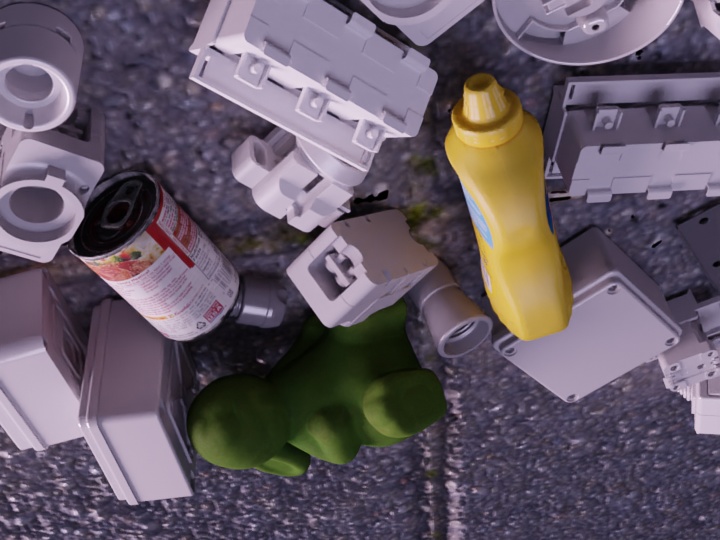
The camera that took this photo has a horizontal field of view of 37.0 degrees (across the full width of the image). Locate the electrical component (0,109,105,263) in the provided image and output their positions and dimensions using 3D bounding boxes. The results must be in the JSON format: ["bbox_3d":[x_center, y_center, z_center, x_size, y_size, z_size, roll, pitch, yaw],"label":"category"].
[{"bbox_3d":[-0.191,-0.052,0.640,0.050,0.055,0.089,18,130,-29],"label":"electrical component"}]

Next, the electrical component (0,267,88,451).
[{"bbox_3d":[-0.225,0.063,0.740,0.057,0.078,0.113,-15,138,0],"label":"electrical component"}]

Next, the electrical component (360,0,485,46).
[{"bbox_3d":[0.021,-0.167,0.563,0.050,0.055,0.089,-35,133,23],"label":"electrical component"}]

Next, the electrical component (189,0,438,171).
[{"bbox_3d":[-0.022,-0.115,0.592,0.121,0.078,0.063,25,171,-33],"label":"electrical component"}]

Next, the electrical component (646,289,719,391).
[{"bbox_3d":[0.253,0.057,0.850,0.081,0.063,0.042,-22,136,12],"label":"electrical component"}]

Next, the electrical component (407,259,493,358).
[{"bbox_3d":[0.060,0.025,0.770,0.044,0.065,0.044,-22,146,-16],"label":"electrical component"}]

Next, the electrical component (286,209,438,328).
[{"bbox_3d":[0.000,0.000,0.713,0.056,0.050,0.089,-43,166,30],"label":"electrical component"}]

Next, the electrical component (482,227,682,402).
[{"bbox_3d":[0.167,0.037,0.813,0.109,0.056,0.109,-34,133,23],"label":"electrical component"}]

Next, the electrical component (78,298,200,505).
[{"bbox_3d":[-0.152,0.091,0.761,0.056,0.108,0.108,-7,138,2],"label":"electrical component"}]

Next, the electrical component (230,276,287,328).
[{"bbox_3d":[-0.084,0.021,0.758,0.061,0.035,0.035,10,134,-19],"label":"electrical component"}]

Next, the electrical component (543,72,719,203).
[{"bbox_3d":[0.185,-0.083,0.684,0.121,0.063,0.078,-3,137,-9],"label":"electrical component"}]

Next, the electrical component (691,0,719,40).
[{"bbox_3d":[0.244,-0.180,0.590,0.121,0.078,0.063,-21,115,10],"label":"electrical component"}]

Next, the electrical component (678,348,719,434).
[{"bbox_3d":[0.315,0.097,0.894,0.096,0.061,0.061,1,140,16],"label":"electrical component"}]

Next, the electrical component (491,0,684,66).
[{"bbox_3d":[0.119,-0.160,0.585,0.099,0.064,0.099,-6,137,-6],"label":"electrical component"}]

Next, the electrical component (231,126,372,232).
[{"bbox_3d":[-0.030,-0.065,0.661,0.078,0.058,0.057,28,128,-35],"label":"electrical component"}]

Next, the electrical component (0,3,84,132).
[{"bbox_3d":[-0.180,-0.109,0.587,0.055,0.047,0.055,-6,137,-6],"label":"electrical component"}]
